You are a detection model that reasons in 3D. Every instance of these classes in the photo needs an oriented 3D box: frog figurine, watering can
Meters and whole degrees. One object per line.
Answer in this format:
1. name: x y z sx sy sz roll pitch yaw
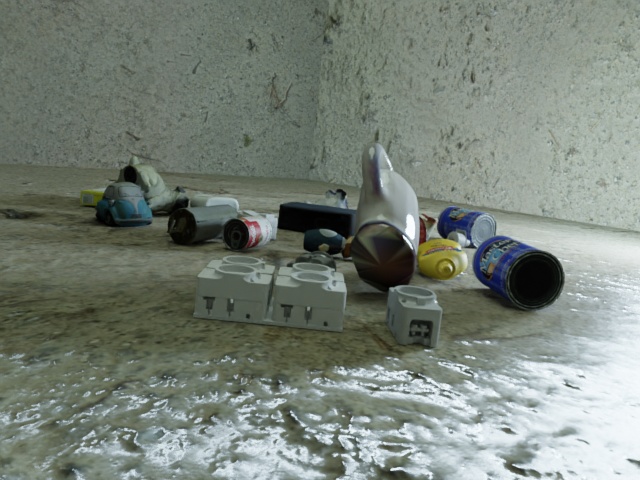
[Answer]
1. frog figurine: 0.005 -0.079 1.571 0.161 0.120 0.139 -36 36 -20
2. watering can: 0.129 -0.002 0.903 0.104 0.230 0.340 -8 -47 19
